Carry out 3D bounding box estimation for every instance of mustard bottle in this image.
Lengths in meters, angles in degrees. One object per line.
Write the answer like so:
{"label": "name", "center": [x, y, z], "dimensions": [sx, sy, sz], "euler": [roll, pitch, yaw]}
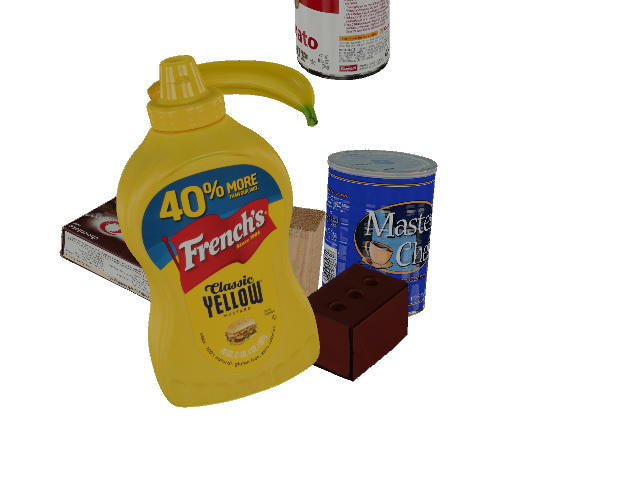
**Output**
{"label": "mustard bottle", "center": [-0.060, -0.007, 0.589], "dimensions": [0.096, 0.191, 0.058], "euler": [-15, 23, -14]}

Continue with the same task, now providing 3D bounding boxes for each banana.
{"label": "banana", "center": [-0.087, -0.166, 1.143], "dimensions": [0.198, 0.037, 0.069], "euler": [10, 44, 19]}

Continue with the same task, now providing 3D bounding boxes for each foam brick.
{"label": "foam brick", "center": [0.026, 0.061, 0.818], "dimensions": [0.053, 0.051, 0.078], "euler": [19, 35, 32]}

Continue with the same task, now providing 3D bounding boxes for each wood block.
{"label": "wood block", "center": [-0.052, 0.062, 1.487], "dimensions": [0.090, 0.206, 0.090], "euler": [8, 21, 6]}

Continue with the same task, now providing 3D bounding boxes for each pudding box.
{"label": "pudding box", "center": [-0.175, 0.006, 1.011], "dimensions": [0.114, 0.039, 0.089], "euler": [22, 30, 18]}

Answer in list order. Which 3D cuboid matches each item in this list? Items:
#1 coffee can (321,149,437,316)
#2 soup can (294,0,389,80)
{"label": "coffee can", "center": [0.054, -0.008, 1.015], "dimensions": [0.103, 0.140, 0.103], "euler": [3, 15, -1]}
{"label": "soup can", "center": [0.016, -0.169, 0.724], "dimensions": [0.068, 0.102, 0.068], "euler": [-1, 38, 0]}
